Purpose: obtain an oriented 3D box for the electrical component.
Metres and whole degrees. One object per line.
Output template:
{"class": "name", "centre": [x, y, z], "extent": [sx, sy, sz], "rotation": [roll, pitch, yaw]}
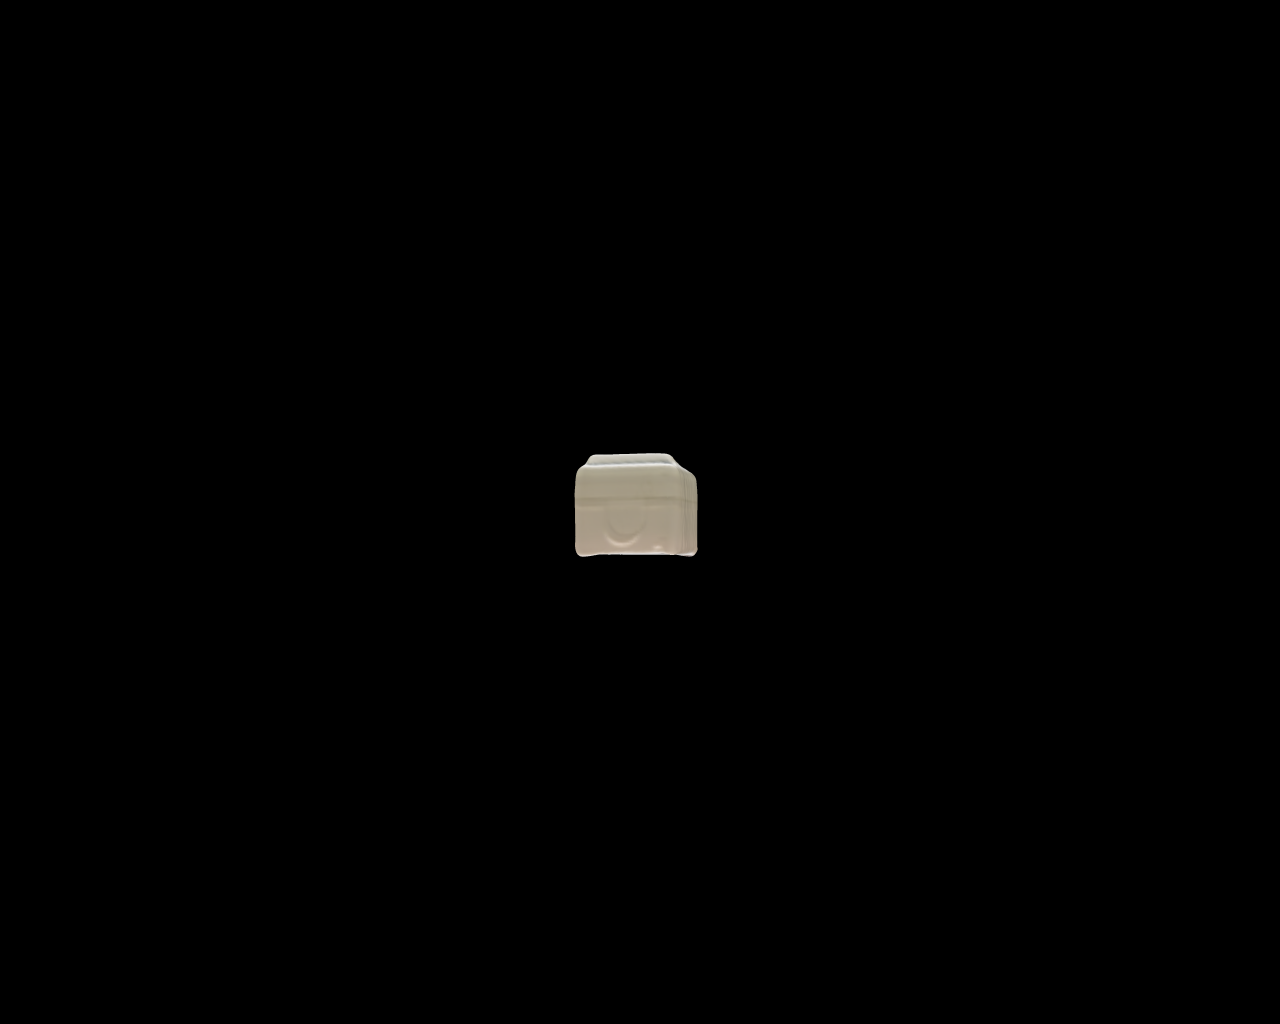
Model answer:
{"class": "electrical component", "centre": [0.001, -0.003, 0.650], "extent": [0.062, 0.061, 0.096], "rotation": [0, -2, 11]}
